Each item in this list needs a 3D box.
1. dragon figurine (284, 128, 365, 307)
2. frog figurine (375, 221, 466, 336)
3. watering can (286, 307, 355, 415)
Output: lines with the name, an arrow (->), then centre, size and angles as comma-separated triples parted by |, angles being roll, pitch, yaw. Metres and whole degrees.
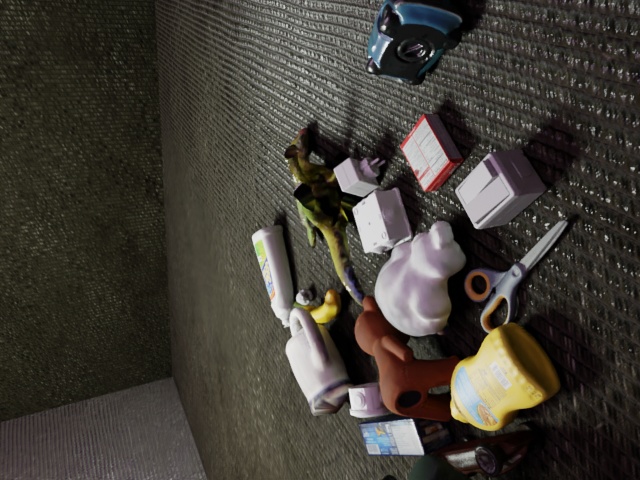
dragon figurine -> 0.003, -0.053, 1.045 | 0.239, 0.122, 0.415 | 110, 148, -74
frog figurine -> 0.145, 0.054, 0.736 | 0.155, 0.123, 0.141 | 93, 173, -47
watering can -> -0.012, 0.279, 1.143 | 0.340, 0.104, 0.228 | 96, 150, -60
